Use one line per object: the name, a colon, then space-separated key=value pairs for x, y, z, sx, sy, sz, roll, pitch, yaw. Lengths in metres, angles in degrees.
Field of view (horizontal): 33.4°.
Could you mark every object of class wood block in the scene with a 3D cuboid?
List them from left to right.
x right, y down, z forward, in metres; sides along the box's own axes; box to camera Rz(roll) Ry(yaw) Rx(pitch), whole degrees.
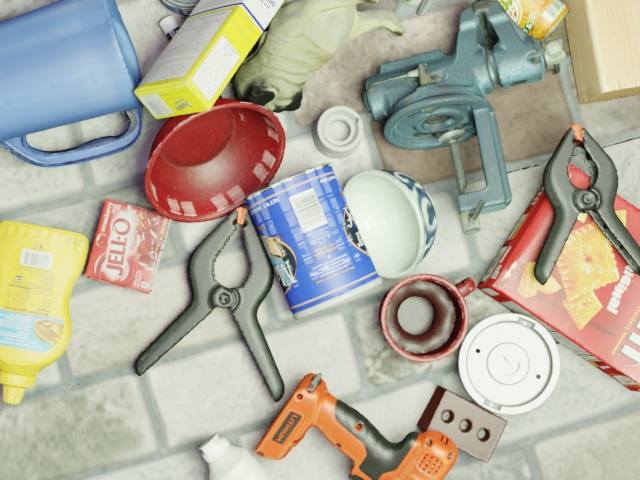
wood block: x=0.323 y=-0.263 z=1.174 sx=0.091 sy=0.090 sz=0.206 roll=-9 pitch=89 yaw=-3

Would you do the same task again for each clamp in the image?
clamp: x=-0.113 y=0.067 z=1.163 sx=0.164 sy=0.036 sz=0.210 roll=4 pitch=90 yaw=-3
clamp: x=0.286 y=-0.034 z=1.117 sx=0.120 sy=0.039 sz=0.171 roll=5 pitch=84 yaw=-9

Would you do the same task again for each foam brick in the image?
foam brick: x=0.155 y=0.200 z=1.166 sx=0.078 sy=0.051 sz=0.053 roll=27 pitch=86 yaw=-2

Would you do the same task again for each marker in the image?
marker: x=-0.139 y=-0.192 z=1.180 sx=0.020 sy=0.020 sz=0.121 roll=-31 pitch=90 yaw=-4

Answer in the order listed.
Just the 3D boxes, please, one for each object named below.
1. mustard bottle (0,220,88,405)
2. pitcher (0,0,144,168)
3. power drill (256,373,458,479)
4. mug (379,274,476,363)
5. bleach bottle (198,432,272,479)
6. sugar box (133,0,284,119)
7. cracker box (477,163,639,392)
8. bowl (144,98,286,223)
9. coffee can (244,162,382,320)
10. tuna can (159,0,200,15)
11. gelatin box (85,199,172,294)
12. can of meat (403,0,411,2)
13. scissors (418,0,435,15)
mustard bottle: x=-0.311 y=0.080 z=1.140 sx=0.096 sy=0.058 sz=0.191 roll=11 pitch=87 yaw=-9
pitcher: x=-0.310 y=-0.161 z=1.121 sx=0.243 sy=0.145 sz=0.149 roll=-17 pitch=65 yaw=0
power drill: x=0.029 y=0.245 z=1.142 sx=0.187 sy=0.057 sz=0.184 roll=32 pitch=107 yaw=2
mug: x=0.117 y=0.076 z=1.153 sx=0.117 sy=0.081 sz=0.093 roll=-36 pitch=90 yaw=-4
bleach bottle: x=-0.039 y=0.309 z=1.124 sx=0.068 sy=0.102 sz=0.251 roll=-39 pitch=92 yaw=-5
sugar box: x=-0.109 y=-0.204 z=1.092 sx=0.048 sy=0.094 sz=0.176 roll=51 pitch=57 yaw=-31
cracker box: x=0.308 y=0.042 z=1.170 sx=0.213 sy=0.072 sz=0.164 roll=34 pitch=85 yaw=-1
bowl: x=-0.119 y=-0.095 z=1.132 sx=0.162 sy=0.162 sz=0.055 roll=-32 pitch=54 yaw=-4
coffee can: x=-0.007 y=0.001 z=1.139 sx=0.102 sy=0.103 sz=0.140 roll=-23 pitch=89 yaw=-4
tuna can: x=-0.145 y=-0.292 z=1.176 sx=0.086 sy=0.034 sz=0.086 roll=0 pitch=88 yaw=-3
gelatin box: x=-0.209 y=0.007 z=1.163 sx=0.073 sy=0.030 sz=0.089 roll=16 pitch=87 yaw=-2
can of meat: x=0.107 y=-0.323 z=1.172 sx=0.102 sy=0.057 sz=0.084 roll=-35 pitch=79 yaw=-3
scissors: x=0.185 y=-0.335 z=1.204 sx=0.096 sy=0.016 sz=0.202 roll=17 pitch=87 yaw=3
